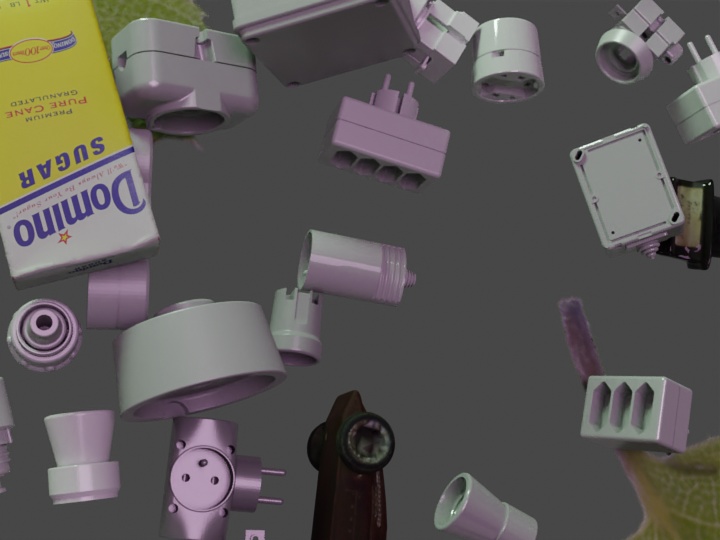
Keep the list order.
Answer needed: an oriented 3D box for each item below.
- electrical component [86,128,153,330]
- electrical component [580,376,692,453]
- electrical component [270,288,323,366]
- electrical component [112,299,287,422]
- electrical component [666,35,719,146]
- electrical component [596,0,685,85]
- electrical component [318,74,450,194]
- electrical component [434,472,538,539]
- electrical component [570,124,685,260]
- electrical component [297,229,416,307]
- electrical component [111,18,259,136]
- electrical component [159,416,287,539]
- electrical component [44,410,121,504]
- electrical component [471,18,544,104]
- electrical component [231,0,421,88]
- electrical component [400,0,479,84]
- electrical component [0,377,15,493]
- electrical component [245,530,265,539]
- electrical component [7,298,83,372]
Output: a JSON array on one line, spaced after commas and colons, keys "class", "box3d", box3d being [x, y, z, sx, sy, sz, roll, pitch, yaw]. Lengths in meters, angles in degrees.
[{"class": "electrical component", "box3d": [-0.178, -0.029, 0.716, 0.074, 0.052, 0.138, 2, 77, -15]}, {"class": "electrical component", "box3d": [0.213, 0.110, 0.790, 0.077, 0.066, 0.047, 25, 70, -39]}, {"class": "electrical component", "box3d": [-0.045, 0.040, 0.745, 0.040, 0.040, 0.046, 10, 69, -13]}, {"class": "electrical component", "box3d": [-0.106, 0.053, 0.691, 0.108, 0.108, 0.060, -12, 75, -17]}, {"class": "electrical component", "box3d": [0.292, -0.155, 0.874, 0.083, 0.047, 0.075, -23, 84, -19]}, {"class": "electrical component", "box3d": [0.221, -0.181, 0.863, 0.066, 0.048, 0.055, 45, 63, -2]}, {"class": "electrical component", "box3d": [0.022, -0.108, 0.790, 0.083, 0.047, 0.075, 17, 74, -11]}, {"class": "electrical component", "box3d": [0.091, 0.176, 0.751, 0.065, 0.044, 0.044, 31, 72, -12]}, {"class": "electrical component", "box3d": [0.205, -0.052, 0.814, 0.062, 0.061, 0.096, -20, 78, 13]}, {"class": "electrical component", "box3d": [0.000, 0.000, 0.763, 0.081, 0.043, 0.043, 11, 75, -13]}, {"class": "electrical component", "box3d": [-0.120, -0.130, 0.741, 0.095, 0.054, 0.059, 3, 76, -38]}, {"class": "electrical component", "box3d": [-0.088, 0.139, 0.708, 0.079, 0.044, 0.077, 8, 76, -13]}, {"class": "electrical component", "box3d": [-0.177, 0.119, 0.688, 0.045, 0.045, 0.055, -4, 79, -16]}, {"class": "electrical component", "box3d": [0.112, -0.160, 0.824, 0.055, 0.055, 0.047, 4, 73, -14]}, {"class": "electrical component", "box3d": [-0.023, -0.180, 0.745, 0.109, 0.109, 0.056, -14, 78, 12]}, {"class": "electrical component", "box3d": [0.051, -0.180, 0.815, 0.055, 0.048, 0.066, 35, 65, -11]}, {"class": "electrical component", "box3d": [-0.238, 0.103, 0.677, 0.040, 0.040, 0.078, -14, 82, -18]}, {"class": "electrical component", "box3d": [-0.071, 0.201, 0.692, 0.048, 0.055, 0.066, 5, 77, -14]}, {"class": "electrical component", "box3d": [-0.202, 0.039, 0.689, 0.048, 0.062, 0.048, 3, 77, -15]}]
